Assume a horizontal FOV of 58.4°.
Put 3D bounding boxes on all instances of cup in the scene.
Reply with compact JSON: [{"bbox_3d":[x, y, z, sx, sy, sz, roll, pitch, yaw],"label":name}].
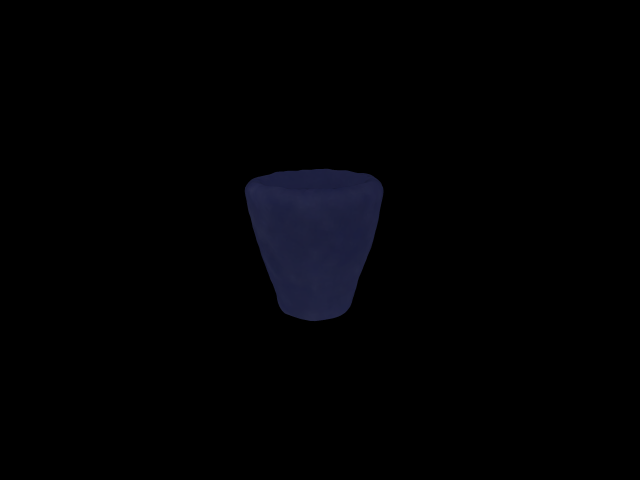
[{"bbox_3d":[0.004,0.001,0.400,0.091,0.095,0.118,11,19,34],"label":"cup"}]
